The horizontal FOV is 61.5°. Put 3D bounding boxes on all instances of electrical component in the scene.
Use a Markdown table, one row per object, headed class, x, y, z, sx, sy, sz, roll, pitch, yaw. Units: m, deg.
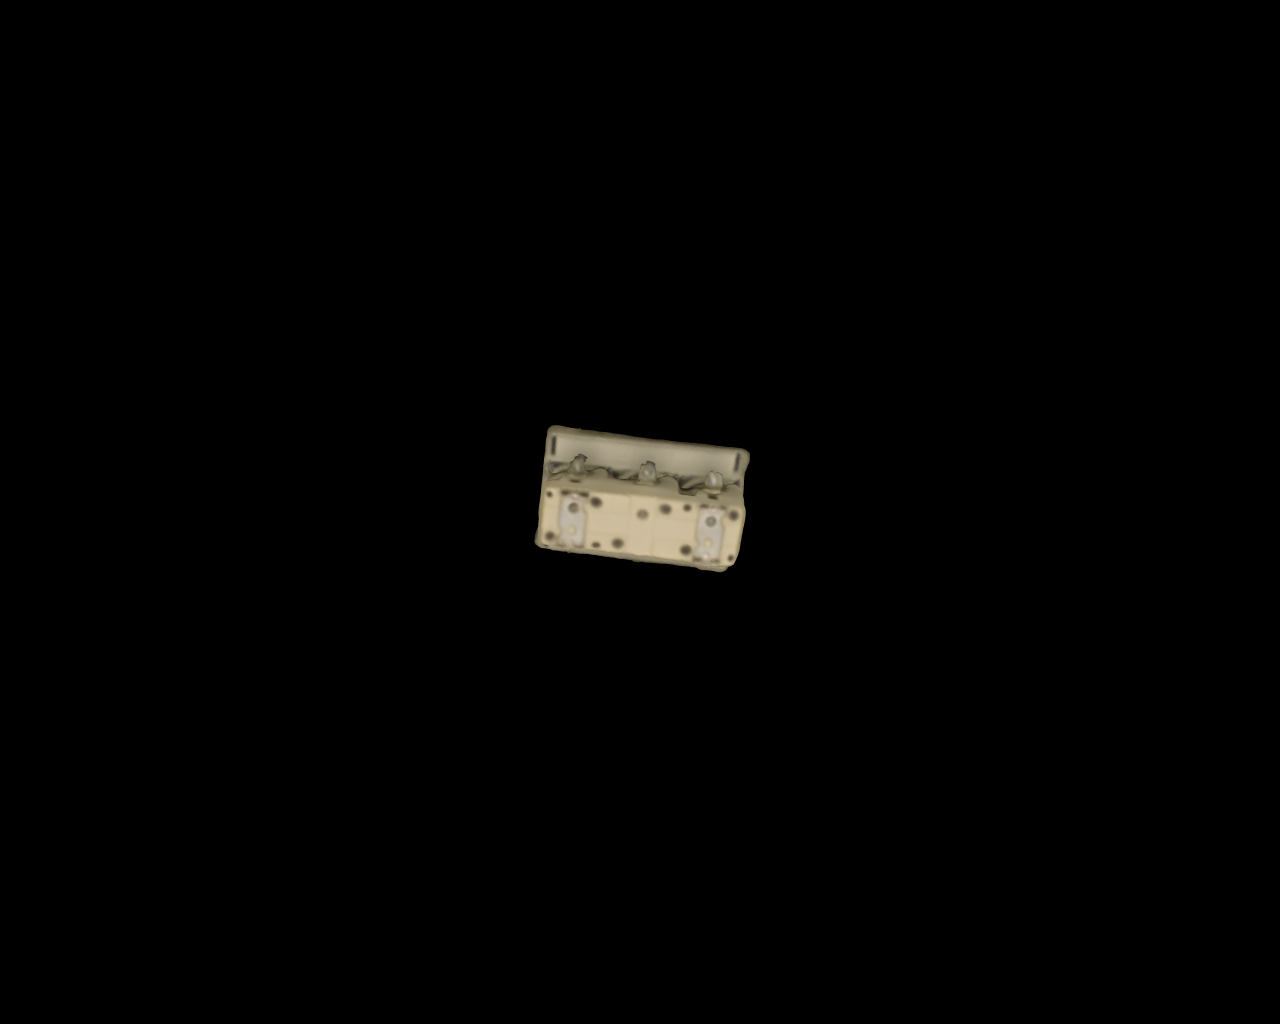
| class | x | y | z | sx | sy | sz | roll | pitch | yaw |
| --- | --- | --- | --- | --- | --- | --- | --- | --- | --- |
| electrical component | 0.001 | -0.003 | 0.650 | 0.121 | 0.078 | 0.063 | 8 | 24 | -3 |
